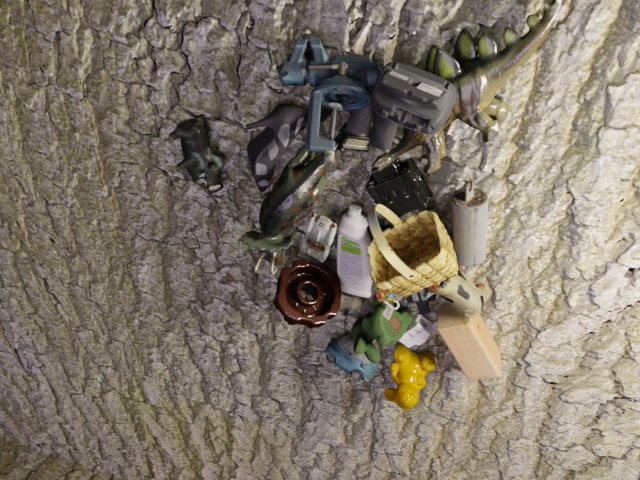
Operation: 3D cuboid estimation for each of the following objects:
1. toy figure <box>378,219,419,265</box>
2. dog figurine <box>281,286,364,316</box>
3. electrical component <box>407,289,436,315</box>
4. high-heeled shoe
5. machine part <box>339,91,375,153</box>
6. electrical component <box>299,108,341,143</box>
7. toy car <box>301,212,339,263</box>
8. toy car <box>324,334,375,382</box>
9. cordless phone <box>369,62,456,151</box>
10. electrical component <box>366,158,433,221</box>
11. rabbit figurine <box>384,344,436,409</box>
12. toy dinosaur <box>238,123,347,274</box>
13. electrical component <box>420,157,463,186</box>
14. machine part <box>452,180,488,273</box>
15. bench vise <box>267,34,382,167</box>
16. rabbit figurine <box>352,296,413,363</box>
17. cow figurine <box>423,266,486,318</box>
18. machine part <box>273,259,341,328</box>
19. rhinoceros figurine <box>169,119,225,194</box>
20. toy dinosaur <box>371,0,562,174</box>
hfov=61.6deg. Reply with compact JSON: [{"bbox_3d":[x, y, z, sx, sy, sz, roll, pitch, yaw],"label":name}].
[{"bbox_3d":[0.177,0.011,1.303,0.154,0.058,0.064,43,118,-16],"label":"toy figure"},{"bbox_3d":[0.009,0.173,1.424,0.191,0.172,0.121,18,141,14],"label":"dog figurine"},{"bbox_3d":[0.260,0.133,1.379,0.075,0.048,0.119,-11,124,27],"label":"electrical component"},{"bbox_3d":[-0.092,-0.207,1.231,0.145,0.086,0.248,-14,148,-8],"label":"high-heeled shoe"},{"bbox_3d":[0.089,-0.246,1.124,0.084,0.039,0.138,3,128,-16],"label":"machine part"},{"bbox_3d":[-0.002,-0.243,1.135,0.078,0.102,0.045,3,133,30],"label":"electrical component"},{"bbox_3d":[-0.003,-0.004,1.320,0.073,0.056,0.201,27,156,5],"label":"toy car"},{"bbox_3d":[0.101,0.330,1.572,0.162,0.109,0.103,31,109,8],"label":"toy car"},{"bbox_3d":[0.160,-0.225,1.006,0.147,0.089,0.184,26,142,13],"label":"cordless phone"},{"bbox_3d":[0.172,-0.119,1.199,0.115,0.058,0.134,-23,118,31],"label":"electrical component"},{"bbox_3d":[0.241,0.407,1.529,0.122,0.173,0.162,22,127,-4],"label":"rabbit figurine"},{"bbox_3d":[-0.071,-0.085,1.222,0.131,0.192,0.404,27,133,-7],"label":"toy dinosaur"},{"bbox_3d":[0.260,-0.150,1.165,0.094,0.021,0.063,15,132,6],"label":"electrical component"},{"bbox_3d":[0.336,-0.026,1.204,0.079,0.079,0.242,2,128,18],"label":"machine part"},{"bbox_3d":[0.003,-0.268,1.029,0.224,0.240,0.129,6,173,-4],"label":"bench vise"},{"bbox_3d":[0.151,0.253,1.466,0.121,0.159,0.170,31,147,-20],"label":"rabbit figurine"},{"bbox_3d":[0.315,0.115,1.293,0.195,0.127,0.085,40,126,-18],"label":"cow figurine"},{"bbox_3d":[-0.031,0.136,1.354,0.179,0.179,0.056,29,151,-5],"label":"machine part"},{"bbox_3d":[-0.286,-0.200,1.288,0.112,0.073,0.190,-7,124,11],"label":"rhinoceros figurine"},{"bbox_3d":[0.268,-0.276,1.009,0.471,0.105,0.198,-34,108,32],"label":"toy dinosaur"}]
